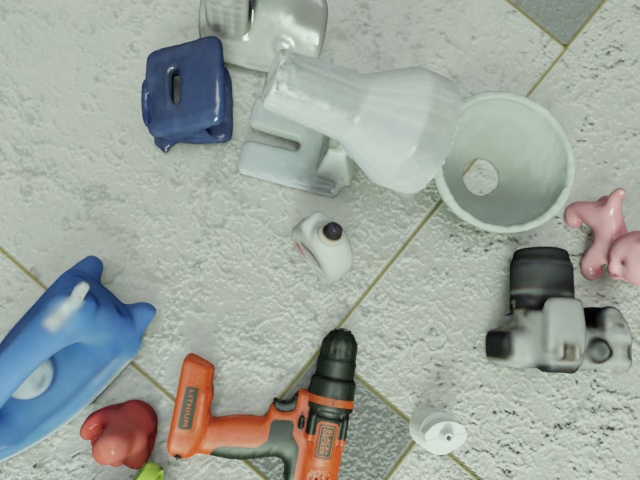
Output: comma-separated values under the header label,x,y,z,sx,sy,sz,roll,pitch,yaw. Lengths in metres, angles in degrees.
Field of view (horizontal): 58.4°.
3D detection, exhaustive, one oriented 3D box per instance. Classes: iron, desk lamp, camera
label,x,y,z,sx,sy,sz,roll,pitch,yaw
iron,-0.287,0.135,0.554,0.118,0.141,0.258,40,79,2
desk lamp,0.018,-0.113,0.589,0.203,0.213,0.118,13,79,-3
camera,0.267,0.078,0.637,0.143,0.100,0.137,3,80,-5

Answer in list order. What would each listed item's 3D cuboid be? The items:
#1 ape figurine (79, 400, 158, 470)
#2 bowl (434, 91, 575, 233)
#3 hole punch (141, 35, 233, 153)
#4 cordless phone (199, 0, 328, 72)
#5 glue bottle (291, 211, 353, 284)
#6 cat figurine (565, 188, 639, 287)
label,x,y,z,sx,sy,sz,roll,pitch,yaw
ape figurine,-0.203,0.200,0.576,0.076,0.092,0.078,-37,85,-10
bowl,0.203,-0.084,0.672,0.167,0.074,0.167,1,80,-5
hole punch,-0.151,-0.164,0.644,0.101,0.091,0.109,-4,81,-6
cordless phone,-0.062,-0.263,0.621,0.147,0.185,0.094,10,79,-3
glue bottle,0.005,0.002,0.588,0.037,0.173,0.078,-41,86,-10
cat figurine,0.349,0.002,0.649,0.067,0.117,0.128,-15,82,-7
